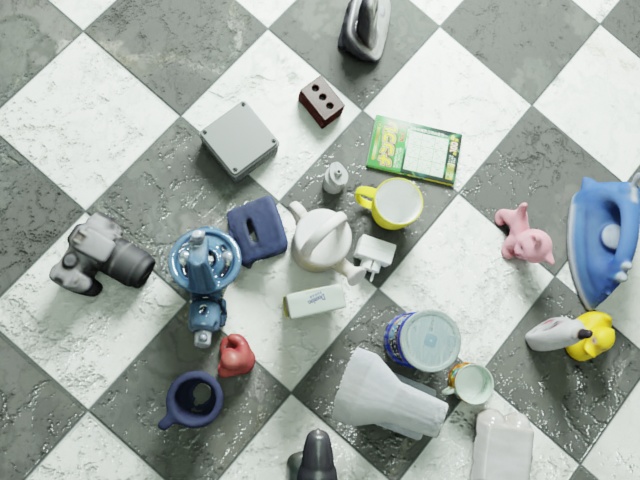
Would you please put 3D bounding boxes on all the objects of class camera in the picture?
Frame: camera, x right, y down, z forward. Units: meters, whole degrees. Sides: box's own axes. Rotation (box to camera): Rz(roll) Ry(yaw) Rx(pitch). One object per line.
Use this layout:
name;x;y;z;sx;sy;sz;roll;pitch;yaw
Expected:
camera;-0.368;0.040;0.988;0.137;0.100;0.143;29;79;-1

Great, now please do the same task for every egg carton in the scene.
egg carton;0.323;0.381;1.025;0.107;0.069;0.150;9;80;-4

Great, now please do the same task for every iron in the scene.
iron;0.549;0.002;1.072;0.118;0.141;0.258;8;80;-5

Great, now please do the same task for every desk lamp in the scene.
desk lamp;0.115;0.263;0.948;0.203;0.213;0.118;21;79;-2

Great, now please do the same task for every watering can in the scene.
watering can;0.011;0.002;0.987;0.173;0.194;0.101;28;79;-1

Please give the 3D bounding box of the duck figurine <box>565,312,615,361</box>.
duck figurine;0.517;0.180;1.069;0.077;0.086;0.105;41;79;2

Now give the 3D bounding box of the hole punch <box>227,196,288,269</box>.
hole punch;-0.114;-0.013;1.029;0.101;0.091;0.109;-18;83;-8

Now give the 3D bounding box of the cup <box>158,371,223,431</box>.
cup;-0.218;0.275;0.970;0.118;0.095;0.091;-39;87;-10

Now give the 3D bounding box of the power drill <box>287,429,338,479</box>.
power drill;-0.012;0.406;0.914;0.075;0.208;0.230;-1;81;-6

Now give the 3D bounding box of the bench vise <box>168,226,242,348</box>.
bench vise;-0.180;0.066;0.943;0.121;0.219;0.207;-17;83;-8

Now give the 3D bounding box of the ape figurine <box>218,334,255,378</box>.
ape figurine;-0.149;0.204;0.990;0.076;0.092;0.078;37;79;1

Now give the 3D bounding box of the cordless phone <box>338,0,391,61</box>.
cordless phone;0.096;-0.437;1.070;0.094;0.185;0.148;10;80;-4

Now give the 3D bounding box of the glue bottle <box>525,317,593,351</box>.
glue bottle;0.434;0.166;1.018;0.078;0.173;0.037;-34;86;-10

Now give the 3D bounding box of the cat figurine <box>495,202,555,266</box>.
cat figurine;0.387;-0.008;1.068;0.067;0.117;0.128;-10;82;-7
